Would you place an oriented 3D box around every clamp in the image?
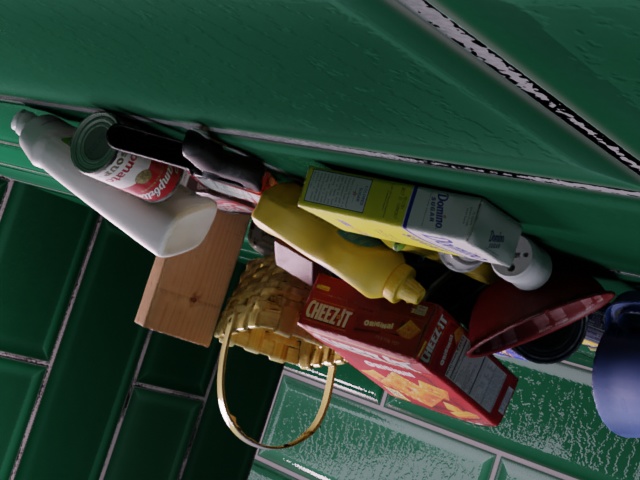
[{"bbox_3d":[-0.122,-0.080,1.040,0.120,0.039,0.171,17,176,31],"label":"clamp"}]

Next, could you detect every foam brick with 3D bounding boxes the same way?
[{"bbox_3d":[-0.008,0.001,1.195,0.053,0.078,0.051,31,150,18],"label":"foam brick"}]

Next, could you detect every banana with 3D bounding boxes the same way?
[{"bbox_3d":[0.119,0.010,1.082,0.197,0.037,0.070,15,-145,-44],"label":"banana"}]

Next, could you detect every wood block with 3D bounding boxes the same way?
[{"bbox_3d":[-0.160,0.024,1.378,0.090,0.206,0.090,20,174,-16],"label":"wood block"}]

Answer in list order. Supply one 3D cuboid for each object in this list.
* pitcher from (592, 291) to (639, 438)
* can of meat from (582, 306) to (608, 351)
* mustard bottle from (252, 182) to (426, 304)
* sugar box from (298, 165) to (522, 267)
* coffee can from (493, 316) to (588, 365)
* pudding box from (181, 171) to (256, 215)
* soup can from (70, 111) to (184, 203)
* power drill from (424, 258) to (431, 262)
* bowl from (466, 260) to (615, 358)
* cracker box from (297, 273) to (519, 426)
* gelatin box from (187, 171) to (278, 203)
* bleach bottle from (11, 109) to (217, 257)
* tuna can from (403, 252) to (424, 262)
[{"bbox_3d":[0.395,0.132,1.040,0.149,0.145,0.243,15,169,-36],"label":"pitcher"},{"bbox_3d":[0.334,0.104,1.365,0.084,0.057,0.102,20,175,-7],"label":"can of meat"},{"bbox_3d":[0.027,0.009,1.098,0.192,0.058,0.096,33,-167,23],"label":"mustard bottle"},{"bbox_3d":[0.078,-0.021,0.939,0.176,0.048,0.093,16,175,35],"label":"sugar box"},{"bbox_3d":[0.247,0.094,1.283,0.102,0.103,0.140,18,175,-7],"label":"coffee can"},{"bbox_3d":[-0.114,-0.058,1.268,0.089,0.039,0.114,21,174,-32],"label":"pudding box"},{"bbox_3d":[-0.196,-0.084,1.090,0.069,0.068,0.102,15,174,34],"label":"soup can"},{"bbox_3d":[0.103,0.029,1.355,0.187,0.057,0.185,21,169,-18],"label":"power drill"},{"bbox_3d":[0.214,0.064,1.086,0.162,0.055,0.162,-19,163,-6],"label":"bowl"},{"bbox_3d":[0.099,0.126,1.184,0.164,0.072,0.213,12,161,40],"label":"cracker box"},{"bbox_3d":[-0.091,-0.066,1.148,0.089,0.030,0.073,17,174,10],"label":"gelatin box"},{"bbox_3d":[-0.244,-0.075,1.208,0.251,0.068,0.102,33,-158,16],"label":"bleach bottle"},{"bbox_3d":[0.080,0.034,1.270,0.086,0.086,0.033,18,-141,-5],"label":"tuna can"}]
